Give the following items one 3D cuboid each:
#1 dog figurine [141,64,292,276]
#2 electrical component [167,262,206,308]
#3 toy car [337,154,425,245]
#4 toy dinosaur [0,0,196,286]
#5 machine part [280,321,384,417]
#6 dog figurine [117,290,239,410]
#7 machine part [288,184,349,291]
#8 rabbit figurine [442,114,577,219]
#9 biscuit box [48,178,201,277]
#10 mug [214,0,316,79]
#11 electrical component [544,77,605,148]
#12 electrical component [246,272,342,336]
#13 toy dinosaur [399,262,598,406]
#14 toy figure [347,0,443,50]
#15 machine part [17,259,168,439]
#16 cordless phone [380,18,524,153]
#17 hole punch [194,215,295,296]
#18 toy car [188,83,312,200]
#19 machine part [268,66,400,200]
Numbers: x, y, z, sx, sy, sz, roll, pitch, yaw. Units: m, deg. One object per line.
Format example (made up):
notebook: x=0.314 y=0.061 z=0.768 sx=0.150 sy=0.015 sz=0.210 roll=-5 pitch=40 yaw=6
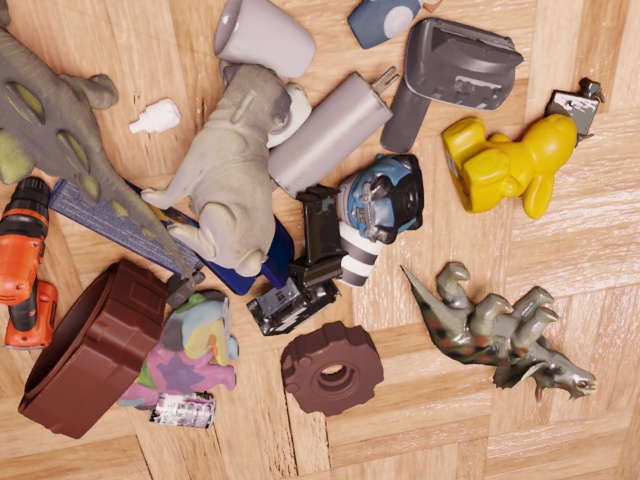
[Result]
dog figurine: x=-0.075 y=-0.078 z=0.572 sx=0.172 sy=0.121 sz=0.190 roll=41 pitch=103 yaw=16
electrical component: x=-0.201 y=0.068 z=0.775 sx=0.094 sy=0.063 sz=0.021 roll=-39 pitch=119 yaw=12
toy car: x=0.076 y=-0.054 z=0.735 sx=0.103 sy=0.161 sz=0.109 roll=4 pitch=114 yaw=34
toy dinosaur: x=-0.296 y=-0.131 z=0.568 sx=0.105 sy=0.199 sz=0.470 roll=-38 pitch=117 yaw=14
machine part: x=0.023 y=0.222 z=0.913 sx=0.179 sy=0.056 sz=0.179 roll=-6 pitch=120 yaw=-10
dog figurine: x=-0.236 y=0.171 z=0.802 sx=0.219 sy=0.109 sz=0.191 roll=-8 pitch=123 yaw=-4
machine part: x=-0.001 y=-0.002 z=0.704 sx=0.084 sy=0.039 sz=0.138 roll=-12 pitch=114 yaw=-27
rabbit figurine: x=0.277 y=-0.102 z=0.746 sx=0.173 sy=0.122 sz=0.162 roll=-28 pitch=125 yaw=3
biscuit box: x=-0.247 y=-0.029 z=0.714 sx=0.202 sy=0.059 sz=0.063 roll=33 pitch=109 yaw=-26
mug: x=-0.065 y=-0.224 z=0.634 sx=0.107 sy=0.081 sz=0.109 roll=14 pitch=123 yaw=-27
electrical component: x=0.362 y=-0.179 z=0.767 sx=0.078 sy=0.045 sz=0.102 roll=10 pitch=117 yaw=15
electrical component: x=-0.038 y=0.088 z=0.784 sx=0.115 sy=0.058 sz=0.134 roll=-36 pitch=164 yaw=6
toy dinosaur: x=0.270 y=0.156 z=0.898 sx=0.405 sy=0.131 sz=0.192 roll=18 pitch=113 yaw=-14
toy figure: x=0.107 y=-0.289 z=0.644 sx=0.154 sy=0.064 sz=0.058 roll=-33 pitch=85 yaw=10
machine part: x=-0.298 y=0.137 z=0.714 sx=0.087 sy=0.201 sz=0.201 roll=36 pitch=107 yaw=-24
cordless phone: x=0.167 y=-0.186 z=0.713 sx=0.146 sy=0.089 sz=0.184 roll=7 pitch=128 yaw=-17
hole punch: x=-0.088 y=0.002 z=0.723 sx=0.092 sy=0.116 sz=0.142 roll=-13 pitch=129 yaw=46
toy car: x=-0.095 y=-0.122 z=0.684 sx=0.202 sy=0.074 sz=0.056 roll=-41 pitch=117 yaw=12
machine part: x=0.008 y=-0.133 z=0.699 sx=0.243 sy=0.079 sz=0.079 roll=-42 pitch=118 yaw=12
